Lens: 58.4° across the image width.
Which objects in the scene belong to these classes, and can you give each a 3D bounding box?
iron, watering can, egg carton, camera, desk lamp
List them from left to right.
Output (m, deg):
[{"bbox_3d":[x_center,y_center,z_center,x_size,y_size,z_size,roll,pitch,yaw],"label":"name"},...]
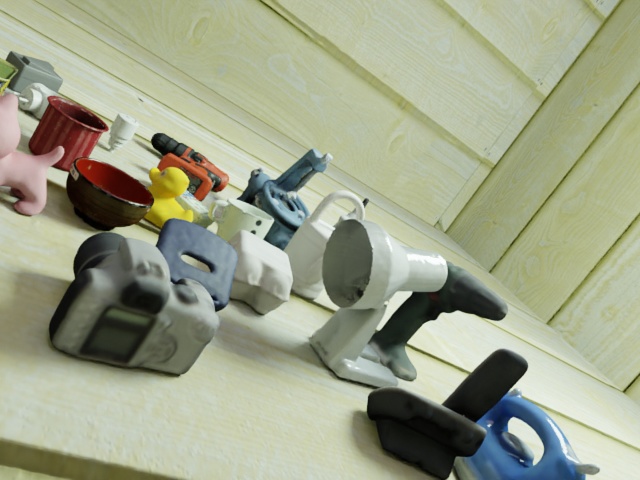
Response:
[{"bbox_3d":[-0.183,0.047,0.570,0.144,0.100,0.136,24,16,-39],"label":"camera"},{"bbox_3d":[-0.098,0.045,0.864,0.107,0.069,0.150,31,13,-19],"label":"egg carton"},{"bbox_3d":[0.011,0.005,1.006,0.101,0.194,0.172,21,19,-47],"label":"watering can"},{"bbox_3d":[0.075,0.088,0.820,0.204,0.213,0.117,25,16,-37],"label":"desk lamp"},{"bbox_3d":[0.261,0.276,0.774,0.119,0.141,0.258,30,14,-22],"label":"iron"}]

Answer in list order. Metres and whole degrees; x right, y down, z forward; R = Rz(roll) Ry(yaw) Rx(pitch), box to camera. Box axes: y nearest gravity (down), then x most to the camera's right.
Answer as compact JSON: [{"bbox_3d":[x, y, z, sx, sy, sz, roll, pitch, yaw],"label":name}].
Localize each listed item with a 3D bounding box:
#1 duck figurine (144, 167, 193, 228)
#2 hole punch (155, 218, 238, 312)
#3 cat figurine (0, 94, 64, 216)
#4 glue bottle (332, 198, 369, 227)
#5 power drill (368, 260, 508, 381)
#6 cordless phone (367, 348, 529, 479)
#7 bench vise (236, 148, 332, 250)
[{"bbox_3d":[-0.235,-0.069,0.893,0.104,0.086,0.078,36,13,5],"label":"duck figurine"},{"bbox_3d":[-0.155,0.040,0.688,0.109,0.091,0.101,29,14,-24],"label":"hole punch"},{"bbox_3d":[-0.354,-0.103,0.641,0.128,0.117,0.067,22,18,-46],"label":"cat figurine"},{"bbox_3d":[0.055,-0.022,1.261,0.078,0.173,0.037,19,20,-51],"label":"glue bottle"},{"bbox_3d":[0.179,0.126,0.959,0.076,0.208,0.228,24,17,-40],"label":"power drill"},{"bbox_3d":[0.162,0.193,0.724,0.148,0.185,0.094,30,14,-22],"label":"cordless phone"},{"bbox_3d":[-0.078,-0.105,1.121,0.207,0.219,0.122,41,14,26],"label":"bench vise"}]
